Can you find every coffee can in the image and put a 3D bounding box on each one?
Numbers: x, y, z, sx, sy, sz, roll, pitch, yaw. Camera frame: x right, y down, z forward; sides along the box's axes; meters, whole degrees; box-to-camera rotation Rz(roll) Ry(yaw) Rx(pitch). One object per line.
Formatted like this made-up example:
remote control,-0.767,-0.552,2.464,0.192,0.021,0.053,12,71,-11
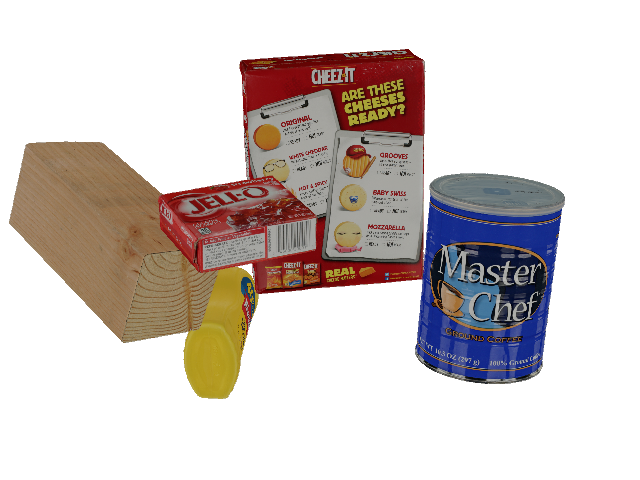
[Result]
coffee can,0.131,0.027,0.835,0.103,0.140,0.103,3,17,-1

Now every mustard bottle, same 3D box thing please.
mustard bottle,-0.104,0.083,1.175,0.058,0.096,0.191,1,27,5

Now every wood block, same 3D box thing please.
wood block,-0.192,-0.005,0.983,0.090,0.091,0.206,-6,34,-45

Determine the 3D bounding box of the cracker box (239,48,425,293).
cracker box,0.012,-0.065,1.000,0.164,0.214,0.072,-5,20,-7

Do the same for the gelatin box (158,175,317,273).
gelatin box,-0.057,-0.013,0.727,0.089,0.030,0.073,-11,30,-25
